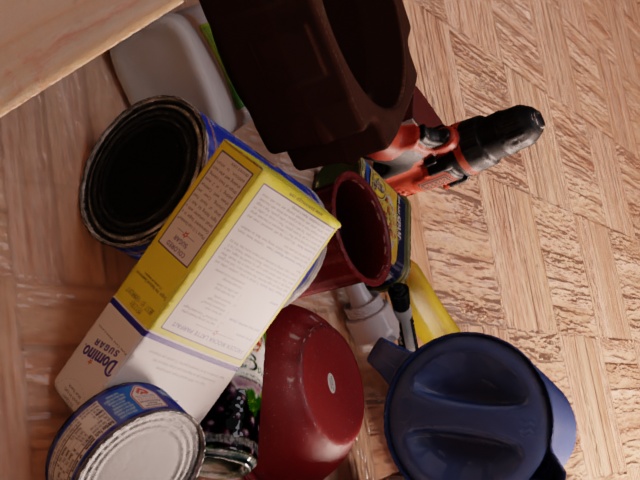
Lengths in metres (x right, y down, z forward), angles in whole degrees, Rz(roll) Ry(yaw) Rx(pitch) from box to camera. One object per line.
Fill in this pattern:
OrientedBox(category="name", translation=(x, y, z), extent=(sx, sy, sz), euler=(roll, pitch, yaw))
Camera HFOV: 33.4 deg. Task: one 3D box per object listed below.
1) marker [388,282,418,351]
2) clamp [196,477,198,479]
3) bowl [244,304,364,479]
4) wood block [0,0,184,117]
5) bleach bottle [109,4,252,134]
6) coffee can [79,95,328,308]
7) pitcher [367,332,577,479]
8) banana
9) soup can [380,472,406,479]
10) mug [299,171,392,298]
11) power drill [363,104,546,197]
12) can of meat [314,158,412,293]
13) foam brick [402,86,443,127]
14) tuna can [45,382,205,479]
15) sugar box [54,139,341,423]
OrientedBox(category="marker", translation=(0.078, 0.080, 0.971), extent=(0.121, 0.020, 0.020), euler=(76, 19, -48))
OrientedBox(category="clamp", translation=(-0.082, 0.254, 0.621), extent=(0.164, 0.036, 0.209), euler=(60, 34, -27))
OrientedBox(category="bowl", translation=(-0.012, 0.113, 0.800), extent=(0.162, 0.055, 0.162), euler=(36, 46, -49))
OrientedBox(category="wood block", translation=(-0.177, -0.092, 0.478), extent=(0.205, 0.091, 0.090), euler=(-40, 113, -29))
OrientedBox(category="bleach bottle", translation=(-0.065, -0.150, 0.832), extent=(0.102, 0.068, 0.250), euler=(67, 27, -16))
OrientedBox(category="coffee can", translation=(-0.073, -0.019, 0.706), extent=(0.140, 0.103, 0.103), euler=(33, 48, -50))
OrientedBox(category="pitcher", translation=(0.143, 0.152, 0.920), extent=(0.242, 0.145, 0.149), euler=(29, 48, -66))
OrientedBox(category="banana", translation=(0.112, 0.077, 1.037), extent=(0.037, 0.070, 0.197), euler=(-45, 121, -14))
OrientedBox(category="soup can", translation=(0.050, 0.224, 0.842), extent=(0.102, 0.069, 0.068), euler=(4, 73, -60))
OrientedBox(category="mug", translation=(-0.006, 0.001, 0.839), extent=(0.117, 0.082, 0.093), euler=(-9, 85, -62))
OrientedBox(category="power drill", translation=(0.086, -0.100, 0.971), extent=(0.187, 0.185, 0.057), euler=(23, 55, -44))
OrientedBox(category="can of meat", translation=(0.037, -0.015, 0.952), extent=(0.083, 0.058, 0.102), euler=(41, 43, -44))
OrientedBox(category="foam brick", translation=(0.090, -0.115, 1.101), extent=(0.078, 0.053, 0.051), euler=(45, 40, -42))
OrientedBox(category="tuna can", translation=(-0.108, 0.123, 0.595), extent=(0.086, 0.034, 0.086), euler=(-25, 133, -31))
OrientedBox(category="sugar box", translation=(-0.071, 0.036, 0.632), extent=(0.048, 0.176, 0.093), euler=(41, 5, 38))
